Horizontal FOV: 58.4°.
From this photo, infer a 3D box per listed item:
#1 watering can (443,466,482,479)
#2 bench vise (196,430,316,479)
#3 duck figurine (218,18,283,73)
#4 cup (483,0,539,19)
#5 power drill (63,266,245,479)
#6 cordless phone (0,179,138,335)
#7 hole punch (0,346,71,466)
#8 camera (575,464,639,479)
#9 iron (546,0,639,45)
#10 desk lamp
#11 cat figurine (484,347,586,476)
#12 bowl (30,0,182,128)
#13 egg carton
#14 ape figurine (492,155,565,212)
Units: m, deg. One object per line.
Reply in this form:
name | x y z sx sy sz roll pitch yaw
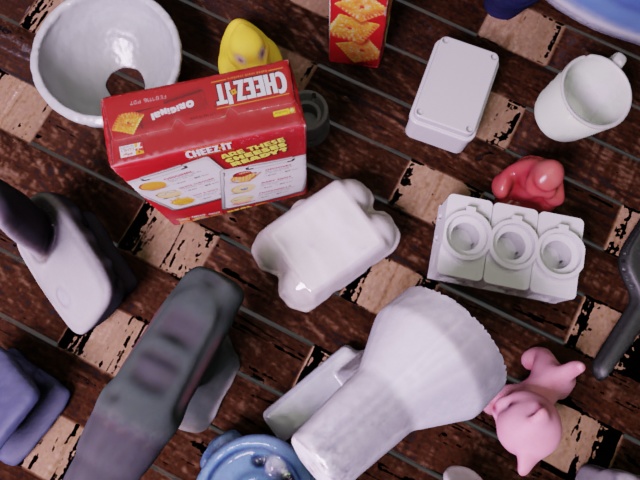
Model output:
watering can | 0.109 0.295 0.509 0.101 0.194 0.173 -9 79 -2
bench vise | -0.026 0.252 0.502 0.207 0.220 0.121 23 79 4
duck figurine | -0.083 -0.217 0.662 0.077 0.086 0.104 -18 80 -4
cup | 0.244 -0.313 0.683 0.118 0.095 0.092 -11 79 -3
power drill | -0.138 0.139 0.528 0.075 0.208 0.230 25 79 4
cordless phone | -0.268 0.014 0.563 0.094 0.185 0.147 -39 82 -8
hole punch | -0.333 0.171 0.578 0.101 0.091 0.109 34 80 6
camera | 0.330 0.308 0.558 0.143 0.101 0.137 16 79 2
iron | 0.341 -0.343 0.667 0.258 0.141 0.119 41 81 7
desk lamp | 0.049 0.148 0.527 0.203 0.213 0.118 -39 81 -8
cat figurine | 0.218 0.168 0.575 0.067 0.118 0.128 44 81 8
bowl | -0.235 -0.198 0.662 0.167 0.075 0.167 0 79 -1
egg carton | 0.006 0.002 0.629 0.150 0.069 0.107 -36 81 -7
ape figurine | 0.238 -0.064 0.635 0.077 0.092 0.076 32 80 6
